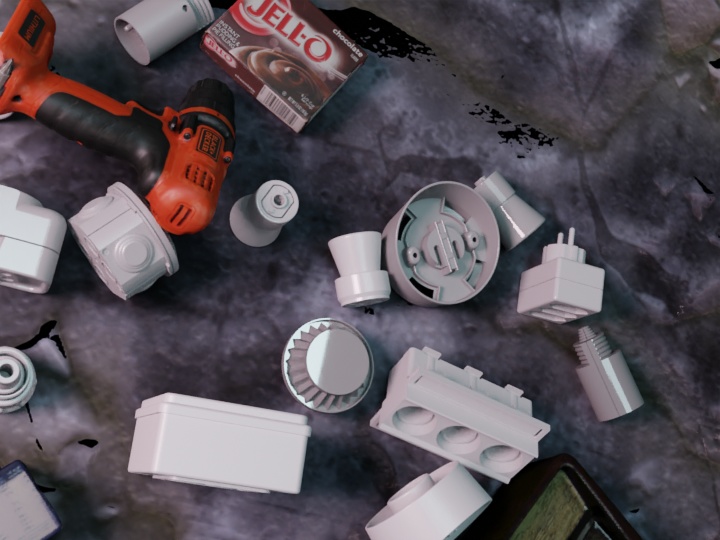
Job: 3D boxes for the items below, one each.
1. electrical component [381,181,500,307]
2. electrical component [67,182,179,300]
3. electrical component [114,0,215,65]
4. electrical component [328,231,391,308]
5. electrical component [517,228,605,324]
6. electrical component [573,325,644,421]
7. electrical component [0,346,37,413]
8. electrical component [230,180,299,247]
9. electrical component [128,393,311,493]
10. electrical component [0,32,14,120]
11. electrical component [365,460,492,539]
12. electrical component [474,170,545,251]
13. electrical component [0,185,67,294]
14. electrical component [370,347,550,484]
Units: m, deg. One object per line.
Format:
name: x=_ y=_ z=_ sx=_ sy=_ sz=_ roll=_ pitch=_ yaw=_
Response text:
electrical component: x=0.067 y=-0.018 z=0.905 sx=0.099 sy=0.064 sz=0.099 roll=5 pitch=76 yaw=-20
electrical component: x=-0.176 y=-0.021 z=0.802 sx=0.051 sy=0.080 sz=0.080 roll=-36 pitch=92 yaw=-20
electrical component: x=-0.154 y=-0.206 z=0.873 sx=0.081 sy=0.043 sz=0.043 roll=-40 pitch=94 yaw=-25
electrical component: x=0.000 y=0.000 z=0.885 sx=0.045 sy=0.045 sz=0.055 roll=-6 pitch=81 yaw=-23
electrical component: x=0.178 y=0.001 z=0.944 sx=0.047 sy=0.066 sz=0.076 roll=15 pitch=73 yaw=-18
electrical component: x=0.214 y=0.088 z=0.950 sx=0.043 sy=0.043 sz=0.081 roll=-23 pitch=87 yaw=-25
electrical component: x=-0.251 y=0.075 z=0.758 sx=0.048 sy=0.062 sz=0.048 roll=5 pitch=76 yaw=-21
electrical component: x=-0.074 y=-0.047 z=0.855 sx=0.044 sy=0.065 sz=0.044 roll=5 pitch=76 yaw=-21
electrical component: x=-0.104 y=0.128 z=0.780 sx=0.109 sy=0.109 sz=0.056 roll=12 pitch=76 yaw=-19
electrical component: x=-0.281 y=-0.146 z=0.809 sx=0.066 sy=0.048 sz=0.055 roll=3 pitch=69 yaw=-21
electrical component: x=0.055 y=0.196 z=0.835 sx=0.099 sy=0.099 sz=0.064 roll=-34 pitch=85 yaw=-25
electrical component: x=0.127 y=-0.055 z=0.951 sx=0.044 sy=0.044 sz=0.065 roll=-39 pitch=89 yaw=-24
electrical component: x=-0.266 y=-0.026 z=0.781 sx=0.095 sy=0.054 sz=0.059 roll=16 pitch=72 yaw=-18
electrical component: x=0.081 y=0.116 z=0.876 sx=0.121 sy=0.078 sz=0.063 roll=25 pitch=40 yaw=-15
